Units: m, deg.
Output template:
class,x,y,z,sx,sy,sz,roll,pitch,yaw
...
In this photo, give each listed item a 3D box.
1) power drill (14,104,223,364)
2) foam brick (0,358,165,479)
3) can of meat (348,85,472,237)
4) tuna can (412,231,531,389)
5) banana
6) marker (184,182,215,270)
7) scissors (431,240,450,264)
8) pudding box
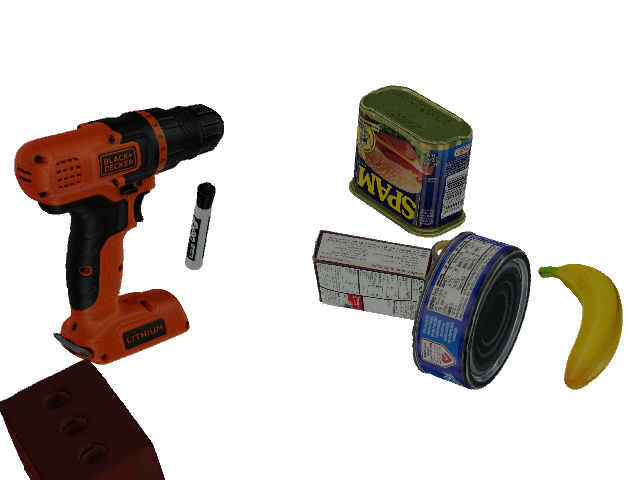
class,x,y,z,sx,sy,sz,roll,pitch,yaw
power drill,-0.148,-0.009,0.846,0.184,0.188,0.057,-20,27,-40
foam brick,-0.117,0.108,0.531,0.052,0.051,0.078,-27,42,-24
can of meat,0.072,-0.065,0.848,0.057,0.084,0.102,-23,43,-32
tuna can,0.087,0.040,0.606,0.034,0.086,0.086,18,9,29
banana,0.258,0.074,1.030,0.070,0.037,0.197,-28,23,18
marker,-0.126,-0.015,1.120,0.020,0.020,0.121,0,-43,-16
scissors,0.129,0.040,1.268,0.201,0.016,0.096,-10,40,-36
pudding box,0.052,0.035,1.032,0.113,0.039,0.090,8,-30,10
